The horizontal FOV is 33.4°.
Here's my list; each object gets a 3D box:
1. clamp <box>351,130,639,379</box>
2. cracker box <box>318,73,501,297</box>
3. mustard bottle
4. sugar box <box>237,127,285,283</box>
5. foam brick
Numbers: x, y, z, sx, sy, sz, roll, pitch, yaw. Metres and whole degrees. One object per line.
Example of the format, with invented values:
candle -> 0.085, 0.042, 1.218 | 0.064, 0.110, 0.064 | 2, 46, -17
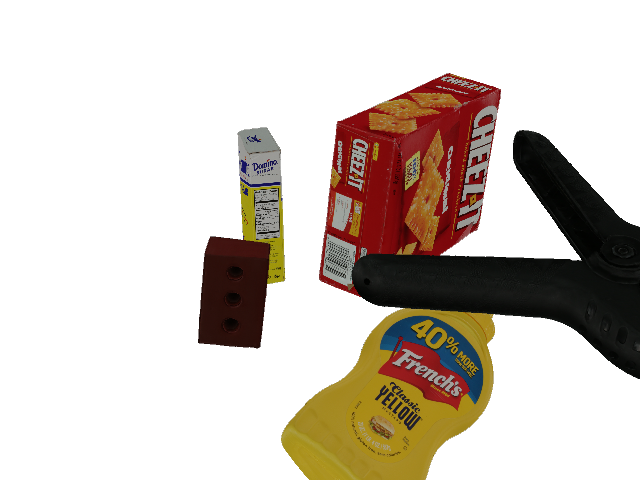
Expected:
clamp -> 0.131, 0.022, 0.508 | 0.164, 0.036, 0.210 | -32, 48, -33
cracker box -> 0.091, -0.057, 1.036 | 0.072, 0.164, 0.213 | 22, 31, 29
mustard bottle -> 0.066, 0.103, 0.750 | 0.191, 0.096, 0.058 | -44, -9, -31
sugar box -> -0.074, -0.043, 1.325 | 0.048, 0.176, 0.093 | -9, 25, -10
foam brick -> -0.070, 0.042, 0.876 | 0.053, 0.078, 0.051 | 5, 14, -1
